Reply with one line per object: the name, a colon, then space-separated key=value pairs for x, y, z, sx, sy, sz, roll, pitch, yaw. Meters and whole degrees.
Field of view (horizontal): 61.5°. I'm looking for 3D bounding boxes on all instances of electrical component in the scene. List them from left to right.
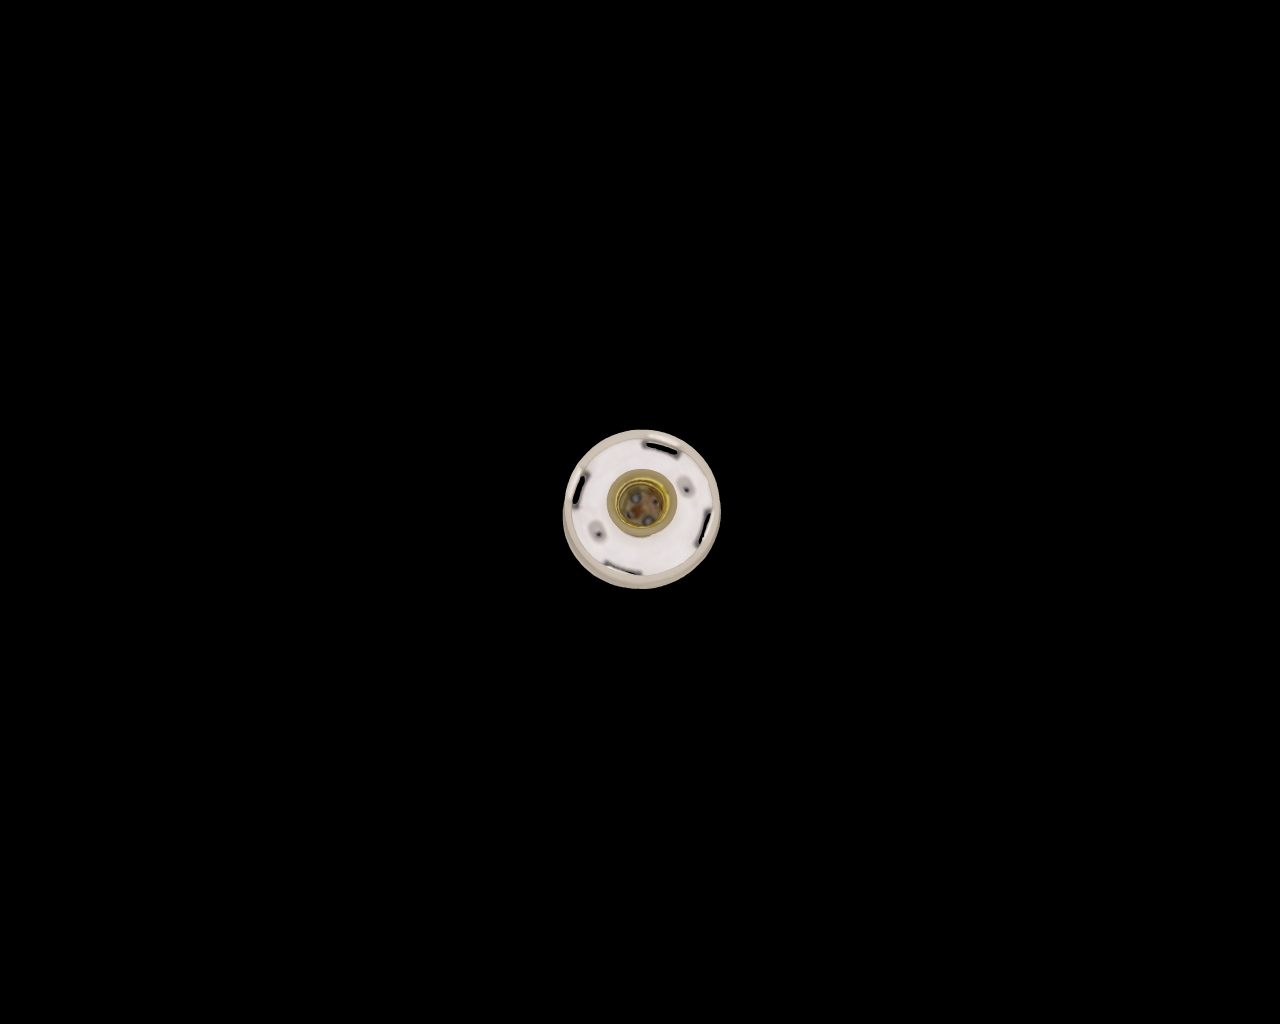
electrical component: x=0.001 y=-0.003 z=0.650 sx=0.099 sy=0.099 sz=0.064 roll=0 pitch=-9 yaw=0
